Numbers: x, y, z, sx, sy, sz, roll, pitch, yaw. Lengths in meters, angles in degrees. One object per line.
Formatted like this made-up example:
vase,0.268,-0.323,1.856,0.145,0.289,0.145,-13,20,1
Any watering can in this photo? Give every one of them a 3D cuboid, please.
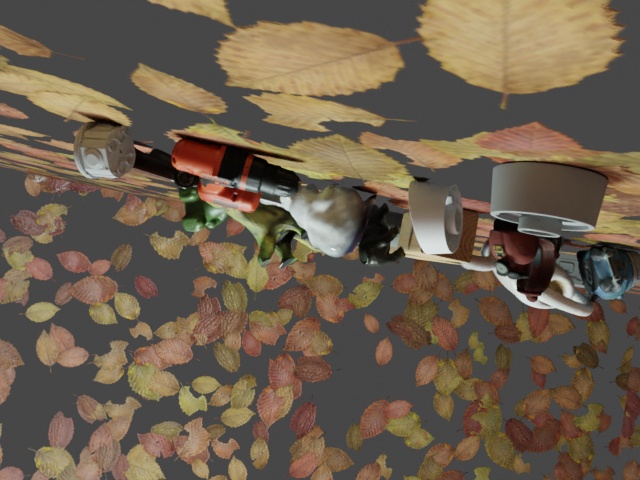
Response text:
watering can,0.403,0.057,1.062,0.346,0.103,0.228,22,18,-17

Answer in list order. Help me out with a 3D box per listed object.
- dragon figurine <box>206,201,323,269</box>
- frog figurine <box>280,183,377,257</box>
dragon figurine,-0.110,-0.057,1.079,0.245,0.121,0.409,44,10,16
frog figurine,0.003,-0.046,0.905,0.159,0.125,0.134,20,-37,-2
